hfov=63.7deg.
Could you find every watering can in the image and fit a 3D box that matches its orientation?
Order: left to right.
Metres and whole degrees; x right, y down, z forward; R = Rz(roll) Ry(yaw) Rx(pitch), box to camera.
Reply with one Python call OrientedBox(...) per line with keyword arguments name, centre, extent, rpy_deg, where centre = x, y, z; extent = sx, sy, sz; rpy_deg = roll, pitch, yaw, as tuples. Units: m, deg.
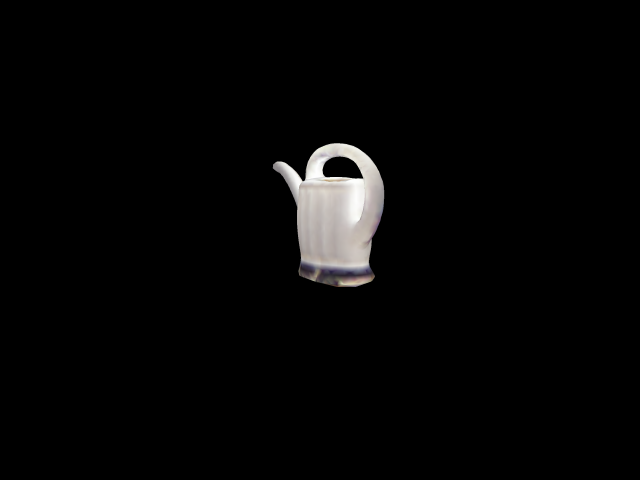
OrientedBox(name="watering can", centre=(0.003, -0.043, 0.850), extent=(0.104, 0.223, 0.348), rpy_deg=(-2, 6, -27))
